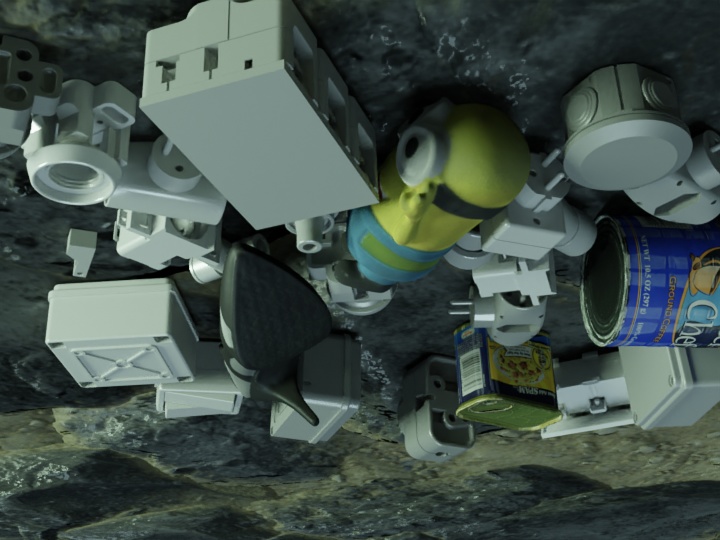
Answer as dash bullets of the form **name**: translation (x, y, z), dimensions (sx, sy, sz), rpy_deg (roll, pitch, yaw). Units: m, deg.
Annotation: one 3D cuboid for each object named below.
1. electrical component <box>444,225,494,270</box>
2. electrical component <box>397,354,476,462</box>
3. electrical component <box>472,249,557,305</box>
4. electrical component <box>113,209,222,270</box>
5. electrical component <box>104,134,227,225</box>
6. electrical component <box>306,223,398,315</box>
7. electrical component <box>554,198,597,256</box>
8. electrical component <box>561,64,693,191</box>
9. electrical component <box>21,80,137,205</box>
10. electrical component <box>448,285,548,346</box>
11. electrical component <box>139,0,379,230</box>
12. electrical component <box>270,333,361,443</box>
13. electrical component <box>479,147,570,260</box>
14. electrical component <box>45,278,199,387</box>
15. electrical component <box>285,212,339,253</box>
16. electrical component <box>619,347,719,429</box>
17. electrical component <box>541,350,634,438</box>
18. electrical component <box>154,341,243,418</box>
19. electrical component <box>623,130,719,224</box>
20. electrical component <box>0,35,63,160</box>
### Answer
- **electrical component**: translation (0.084, -0.031, 0.803), dimensions (0.045, 0.045, 0.055), rpy_deg (1, 152, -5)
- **electrical component**: translation (0.075, 0.140, 1.074), dimensions (0.054, 0.095, 0.059), rpy_deg (13, 149, -25)
- **electrical component**: translation (0.121, -0.005, 0.857), dimensions (0.064, 0.042, 0.081), rpy_deg (-8, 151, 14)
- **electrical component**: translation (-0.143, -0.031, 0.791), dimensions (0.064, 0.042, 0.081), rpy_deg (-22, 146, 39)
- **electrical component**: translation (-0.125, -0.067, 0.720), dimensions (0.077, 0.044, 0.079), rpy_deg (9, 150, -20)
- **electrical component**: translation (0.000, 0.000, 0.843), dimensions (0.078, 0.058, 0.057), rpy_deg (-4, 150, 3)
- **electrical component**: translation (0.148, -0.034, 0.806), dimensions (0.044, 0.044, 0.065), rpy_deg (-24, 150, 35)
- **electrical component**: translation (0.169, -0.089, 0.690), dimensions (0.080, 0.051, 0.080), rpy_deg (-2, 152, -1)
- **electrical component**: translation (-0.179, -0.078, 0.680), dimensions (0.078, 0.057, 0.058), rpy_deg (-17, 149, 27)
- **electrical component**: translation (0.116, 0.031, 0.925), dimensions (0.079, 0.043, 0.077), rpy_deg (-1, 152, -2)
- **electrical component**: translation (-0.055, -0.093, 0.654), dimensions (0.089, 0.061, 0.150), rpy_deg (-11, 151, 17)
- **electrical component**: translation (-0.043, 0.113, 1.034), dimensions (0.057, 0.078, 0.113), rpy_deg (10, 150, -17)
- **electrical component**: translation (0.118, -0.055, 0.736), dimensions (0.047, 0.065, 0.076), rpy_deg (9, 151, -20)
- **electrical component**: translation (-0.205, 0.057, 0.938), dimensions (0.109, 0.056, 0.108), rpy_deg (-3, 152, 2)
- **electrical component**: translation (-0.035, -0.043, 0.752), dimensions (0.043, 0.062, 0.043), rpy_deg (-1, 152, -1)
- **electrical component**: translation (0.275, 0.071, 0.944), dimensions (0.056, 0.108, 0.108), rpy_deg (-1, 153, -7)
- **electrical component**: translation (0.238, 0.119, 1.074), dimensions (0.121, 0.078, 0.063), rpy_deg (-13, 121, 21)
- **electrical component**: translation (-0.159, 0.105, 1.028), dimensions (0.096, 0.061, 0.061), rpy_deg (4, 152, -11)
- **electrical component**: translation (0.229, -0.070, 0.738), dimensions (0.077, 0.043, 0.079), rpy_deg (20, 145, -36)
- **electrical component**: translation (-0.220, -0.101, 0.634), dimensions (0.078, 0.058, 0.057), rpy_deg (9, 147, -22)
